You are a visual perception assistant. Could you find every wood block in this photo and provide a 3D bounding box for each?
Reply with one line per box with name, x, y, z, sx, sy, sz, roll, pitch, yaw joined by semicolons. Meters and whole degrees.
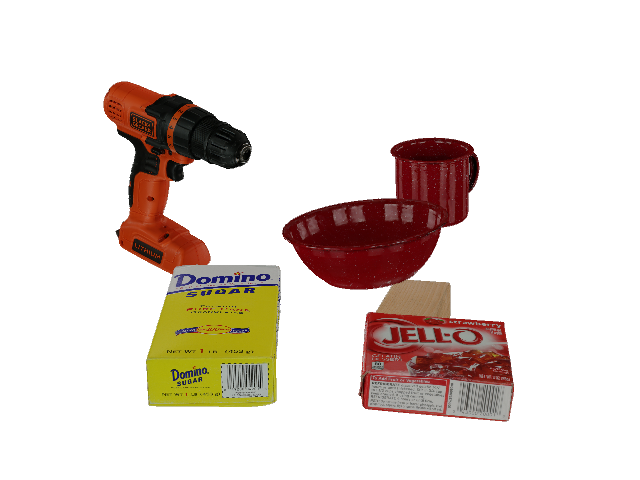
wood block;0.134;0.135;1.597;0.091;0.090;0.205;4;19;15

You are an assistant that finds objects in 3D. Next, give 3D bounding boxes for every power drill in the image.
power drill;-0.150;-0.059;1.113;0.185;0.188;0.057;26;35;30

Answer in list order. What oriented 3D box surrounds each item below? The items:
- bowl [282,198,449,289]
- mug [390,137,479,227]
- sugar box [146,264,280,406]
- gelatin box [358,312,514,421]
bowl;0.046;0.006;1.033;0.162;0.055;0.162;-7;17;2
mug;0.136;-0.068;1.214;0.117;0.081;0.093;-20;27;-36
sugar box;-0.079;0.069;0.836;0.093;0.048;0.176;0;23;-2
gelatin box;0.070;0.074;0.649;0.089;0.030;0.073;5;25;3
